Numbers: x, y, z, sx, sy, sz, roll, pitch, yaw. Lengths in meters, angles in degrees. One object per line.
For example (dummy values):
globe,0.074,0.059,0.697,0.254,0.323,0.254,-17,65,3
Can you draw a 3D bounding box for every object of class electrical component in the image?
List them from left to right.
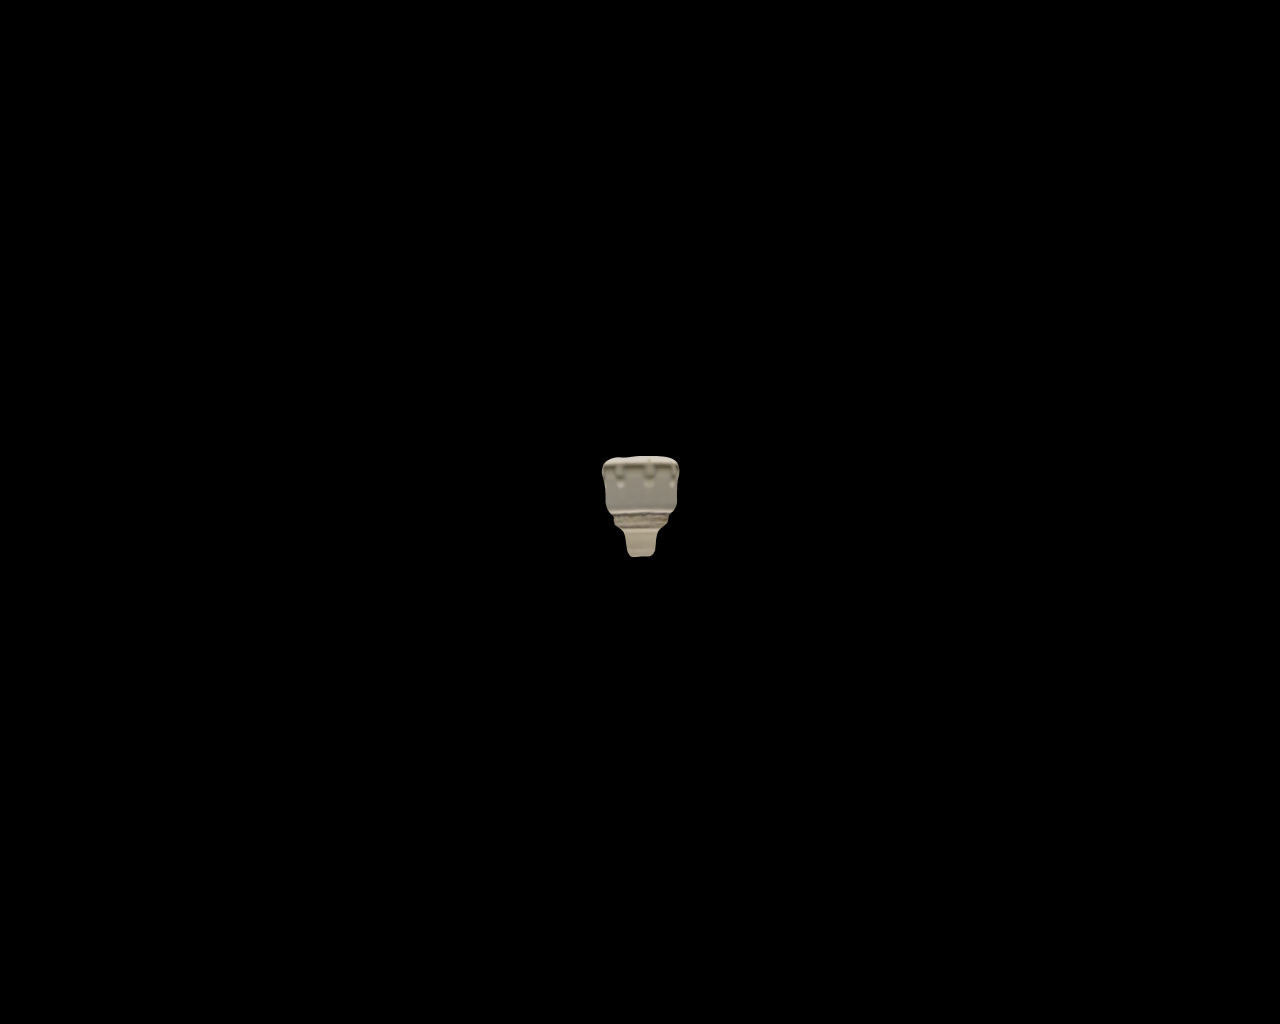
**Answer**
electrical component,0.001,-0.003,0.650,0.048,0.062,0.048,0,0,0
